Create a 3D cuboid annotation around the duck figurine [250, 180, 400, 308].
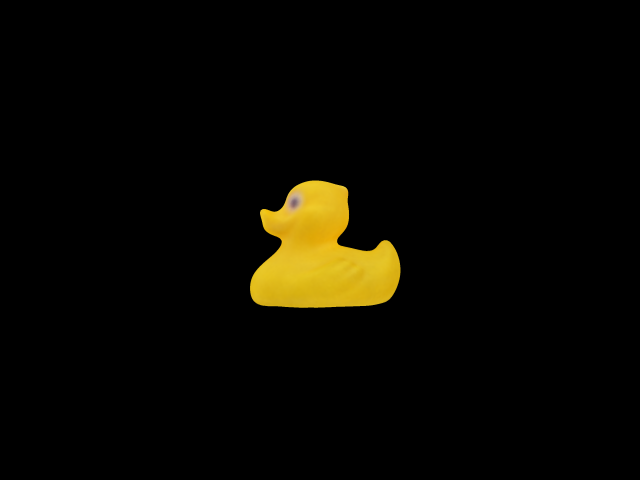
[{"bbox_3d":[0.004,0.001,0.400,0.104,0.086,0.077,0,0,0],"label":"duck figurine"}]
